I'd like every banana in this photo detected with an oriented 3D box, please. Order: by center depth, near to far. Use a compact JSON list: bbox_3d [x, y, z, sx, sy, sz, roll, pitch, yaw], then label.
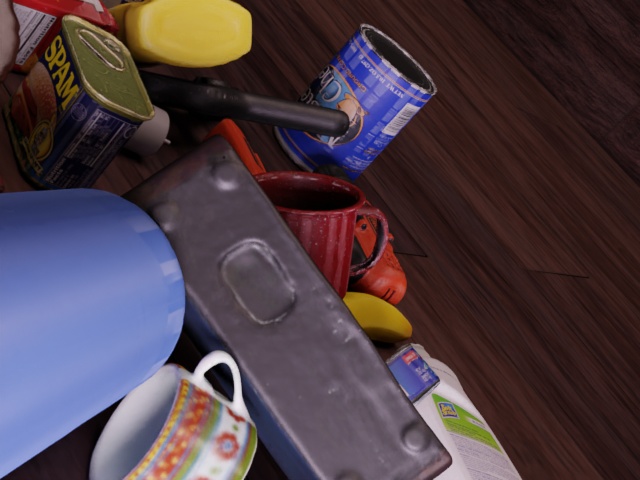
[{"bbox_3d":[0.021,0.072,0.827,0.069,0.037,0.197,62,24,1],"label":"banana"}]

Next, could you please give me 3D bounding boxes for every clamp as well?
[{"bbox_3d":[-0.100,-0.125,0.940,0.209,0.036,0.165,4,10,-40],"label":"clamp"}]

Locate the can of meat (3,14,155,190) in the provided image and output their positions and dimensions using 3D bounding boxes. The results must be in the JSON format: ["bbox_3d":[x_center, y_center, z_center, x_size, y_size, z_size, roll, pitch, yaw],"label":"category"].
[{"bbox_3d":[-0.167,-0.089,0.730,0.057,0.084,0.102,22,29,-42],"label":"can of meat"}]

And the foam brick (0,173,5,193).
[{"bbox_3d":[-0.207,-0.023,0.544,0.052,0.078,0.051,22,31,-43],"label":"foam brick"}]

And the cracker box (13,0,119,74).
[{"bbox_3d":[-0.273,-0.211,0.790,0.164,0.072,0.213,53,23,24],"label":"cracker box"}]

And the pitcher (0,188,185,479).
[{"bbox_3d":[-0.165,0.040,0.446,0.149,0.145,0.242,56,21,5],"label":"pitcher"}]

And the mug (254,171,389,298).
[{"bbox_3d":[-0.005,0.001,0.794,0.117,0.081,0.093,-2,22,-19],"label":"mug"}]

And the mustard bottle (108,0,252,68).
[{"bbox_3d":[-0.137,-0.175,0.902,0.096,0.058,0.192,-5,11,-27],"label":"mustard bottle"}]

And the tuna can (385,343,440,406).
[{"bbox_3d":[0.040,0.110,0.715,0.034,0.086,0.086,49,22,11],"label":"tuna can"}]

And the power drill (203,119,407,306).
[{"bbox_3d":[-0.018,-0.033,0.923,0.187,0.057,0.184,25,25,-36],"label":"power drill"}]

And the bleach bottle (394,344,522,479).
[{"bbox_3d":[0.102,0.166,0.754,0.102,0.068,0.251,31,22,-29],"label":"bleach bottle"}]

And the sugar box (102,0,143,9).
[{"bbox_3d":[-0.158,-0.236,1.011,0.048,0.093,0.176,48,23,13],"label":"sugar box"}]

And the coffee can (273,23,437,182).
[{"bbox_3d":[0.035,-0.134,1.090,0.102,0.140,0.103,36,23,-18],"label":"coffee can"}]
